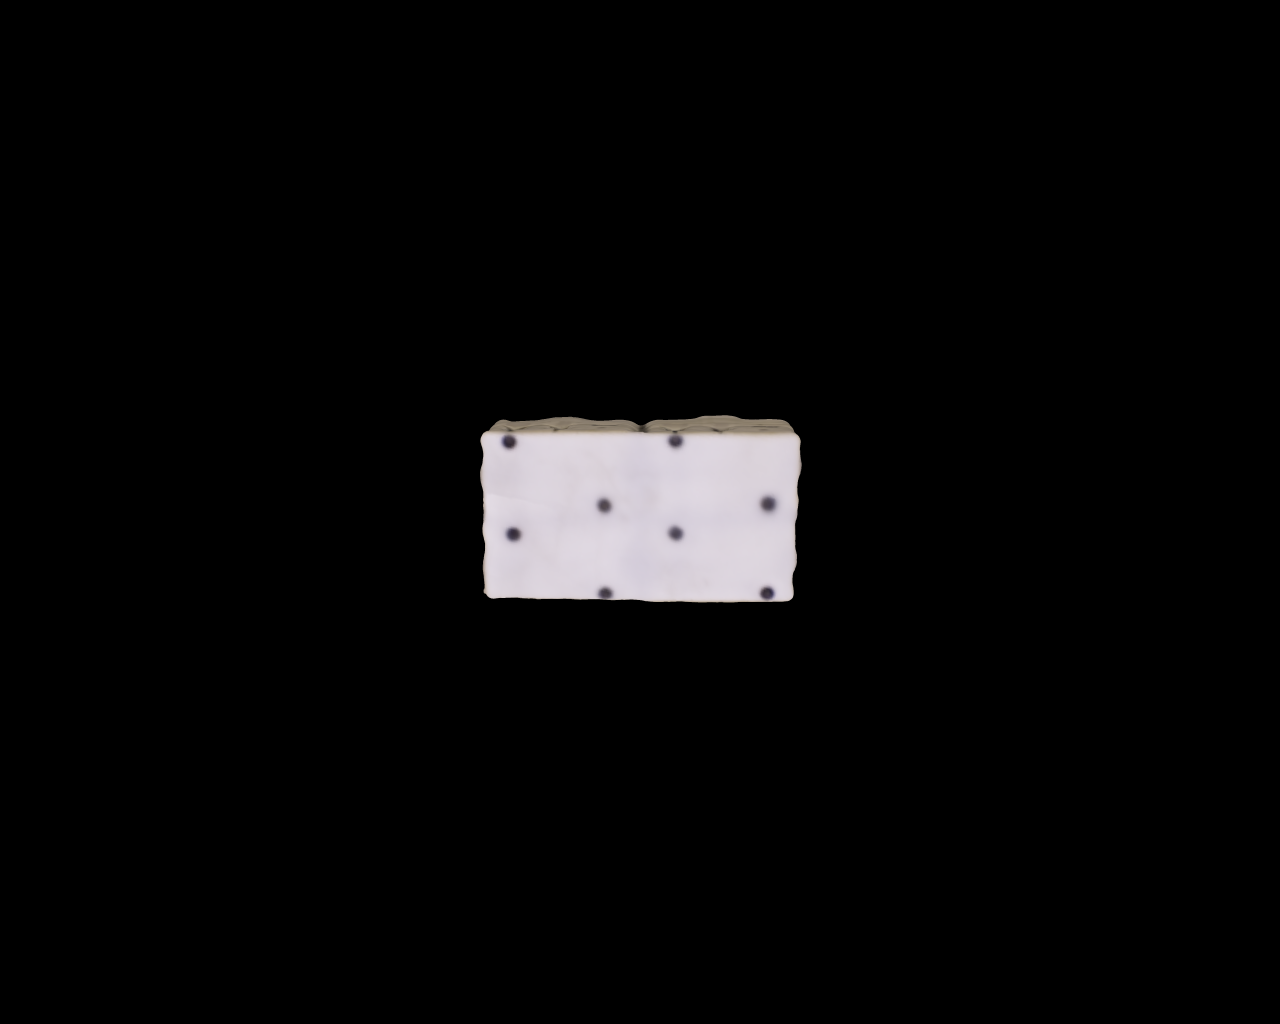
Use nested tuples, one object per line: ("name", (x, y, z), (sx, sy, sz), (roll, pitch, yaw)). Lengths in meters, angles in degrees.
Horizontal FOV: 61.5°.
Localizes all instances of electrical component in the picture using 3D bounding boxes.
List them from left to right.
("electrical component", (0.001, -0.003, 0.650), (0.186, 0.105, 0.060), (0, 13, 0))
